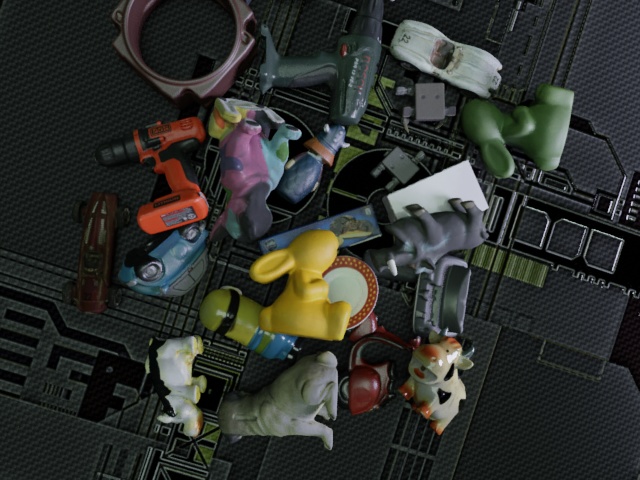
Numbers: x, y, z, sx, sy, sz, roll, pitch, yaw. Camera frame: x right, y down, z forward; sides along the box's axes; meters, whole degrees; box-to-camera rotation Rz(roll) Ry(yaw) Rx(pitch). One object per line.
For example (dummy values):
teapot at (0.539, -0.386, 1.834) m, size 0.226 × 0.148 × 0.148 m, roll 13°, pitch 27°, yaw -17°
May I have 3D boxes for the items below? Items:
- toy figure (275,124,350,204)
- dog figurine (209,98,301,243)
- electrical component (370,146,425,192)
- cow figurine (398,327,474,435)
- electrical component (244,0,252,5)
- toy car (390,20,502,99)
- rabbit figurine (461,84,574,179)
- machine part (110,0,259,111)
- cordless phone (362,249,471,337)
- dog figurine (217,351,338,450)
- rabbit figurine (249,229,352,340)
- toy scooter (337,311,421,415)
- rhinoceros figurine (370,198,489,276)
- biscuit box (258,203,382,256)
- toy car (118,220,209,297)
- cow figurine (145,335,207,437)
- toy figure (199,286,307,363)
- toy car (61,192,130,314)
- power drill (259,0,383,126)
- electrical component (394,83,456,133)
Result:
toy figure at (-0.014, -0.133, 0.909) m, size 0.058 × 0.064 × 0.154 m, roll 33°, pitch 82°, yaw 34°
dog figurine at (-0.128, -0.102, 0.879) m, size 0.108 × 0.192 × 0.219 m, roll 0°, pitch 120°, yaw -39°
electrical component at (0.137, -0.130, 0.937) m, size 0.094 × 0.021 × 0.063 m, roll -44°, pitch 93°, yaw -2°
cow figurine at (0.194, 0.226, 0.872) m, size 0.127 × 0.194 × 0.086 m, roll -44°, pitch 49°, yaw -11°
electrical component at (-0.123, -0.429, 0.892) m, size 0.119 × 0.075 × 0.047 m, roll 34°, pitch 87°, yaw -6°
toy car at (0.218, -0.309, 0.924) m, size 0.202 × 0.056 × 0.073 m, roll 23°, pitch 89°, yaw -3°
rabbit figurine at (0.325, -0.184, 0.922) m, size 0.170 × 0.121 × 0.159 m, roll 10°, pitch 97°, yaw 14°
machine part at (-0.219, -0.334, 0.879) m, size 0.201 × 0.087 × 0.201 m, roll 42°, pitch 86°, yaw -3°
cordless phone at (0.157, 0.089, 0.922) m, size 0.184 × 0.088 × 0.146 m, roll 9°, pitch 89°, yaw 7°
dog figurine at (-0.070, 0.248, 0.869) m, size 0.191 × 0.121 × 0.172 m, roll 5°, pitch 99°, yaw -3°
rabbit figurine at (-0.027, 0.064, 0.838) m, size 0.162 × 0.122 × 0.173 m, roll 12°, pitch 82°, yaw 2°
toy scooter at (0.098, 0.205, 0.903) m, size 0.135 × 0.075 × 0.183 m, roll 4°, pitch 84°, yaw 12°
rhinoceros figurine at (0.170, -0.003, 0.857) m, size 0.190 × 0.073 × 0.112 m, roll -16°, pitch 103°, yaw -6°
biscuit box at (-0.002, -0.003, 0.908) m, size 0.203 × 0.063 × 0.059 m, roll -19°, pitch 91°, yaw -4°
toy car at (-0.241, 0.037, 0.880) m, size 0.161 × 0.109 × 0.102 m, roll -43°, pitch 119°, yaw -18°
cow figurine at (-0.241, 0.242, 0.890) m, size 0.098 × 0.068 × 0.167 m, roll -4°, pitch 87°, yaw 2°
toy figure at (-0.111, 0.140, 0.887) m, size 0.180 × 0.089 × 0.082 m, roll 32°, pitch 86°, yaw -3°
toy car at (-0.370, 0.022, 0.889) m, size 0.089 × 0.053 × 0.202 m, roll 7°, pitch 91°, yaw -1°
power drill at (-0.001, -0.314, 0.904) m, size 0.207 × 0.086 × 0.231 m, roll 3°, pitch 93°, yaw -12°
electrical component at (0.181, -0.229, 0.927) m, size 0.102 × 0.045 × 0.078 m, roll -8°, pitch 93°, yaw -3°
